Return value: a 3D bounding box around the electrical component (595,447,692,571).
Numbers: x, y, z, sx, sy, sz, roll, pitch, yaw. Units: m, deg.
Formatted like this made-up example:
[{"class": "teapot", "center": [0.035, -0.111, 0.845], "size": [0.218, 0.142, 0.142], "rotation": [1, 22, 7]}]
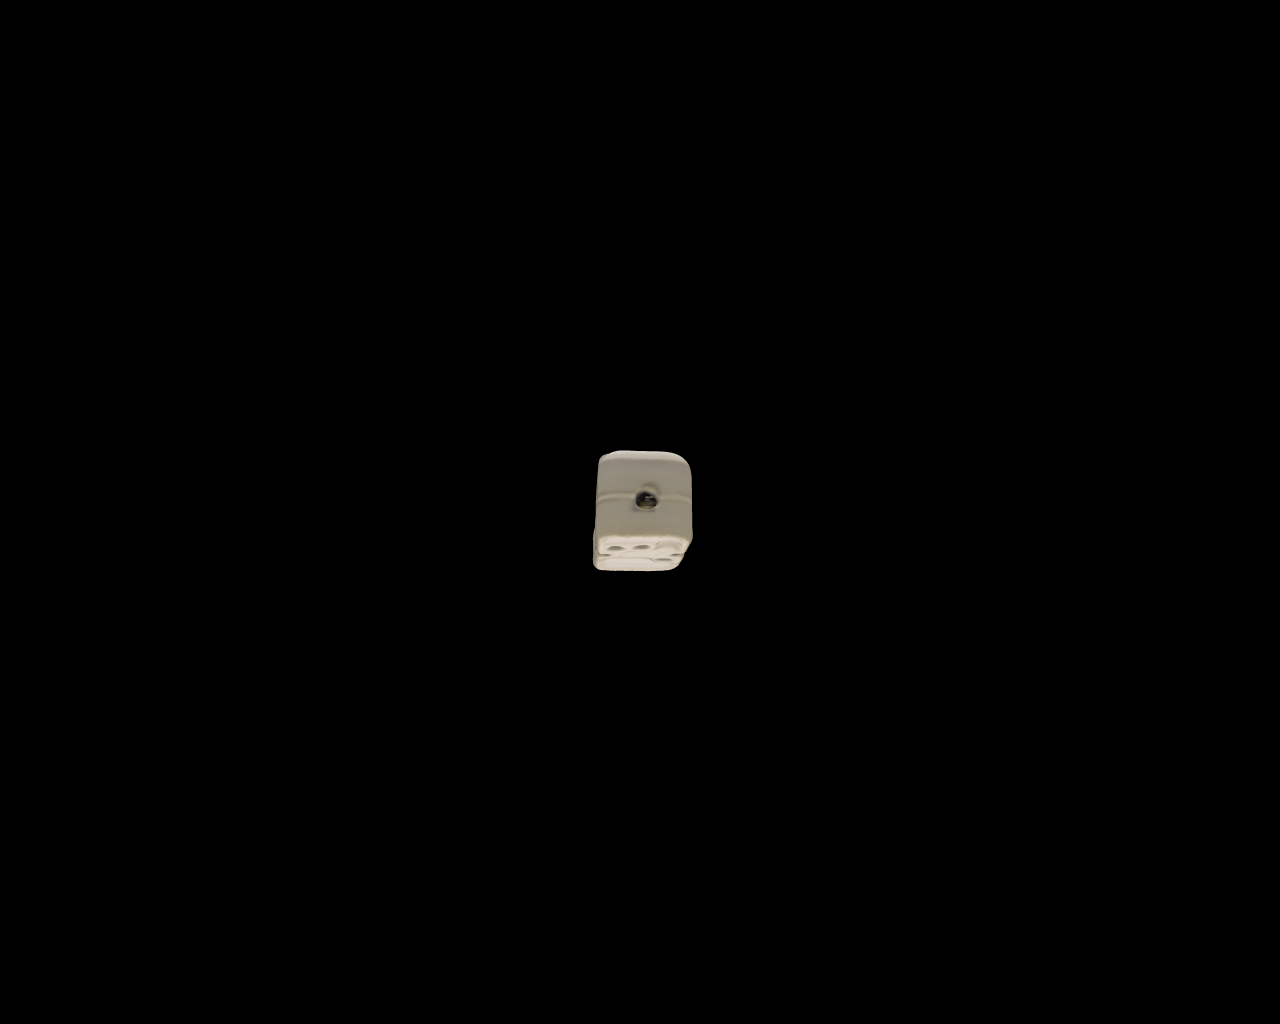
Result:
[{"class": "electrical component", "center": [0.001, -0.003, 0.650], "size": [0.054, 0.059, 0.095], "rotation": [1, -15, -3]}]
